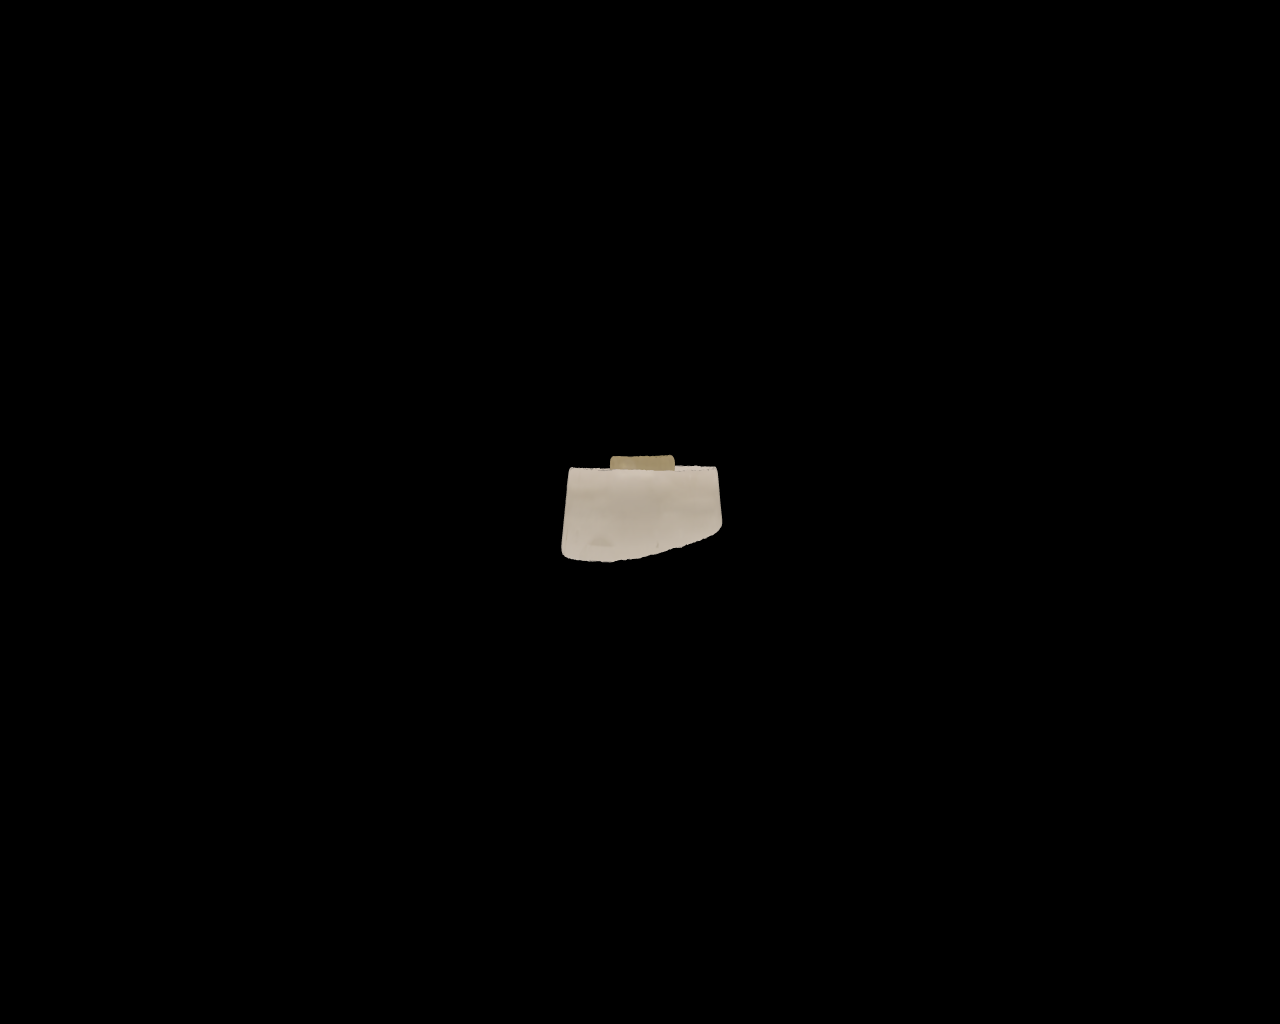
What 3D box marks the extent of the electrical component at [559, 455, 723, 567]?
[{"bbox_3d":[0.001,-0.003,0.650,0.099,0.064,0.099,0,4,0],"label":"electrical component"}]
